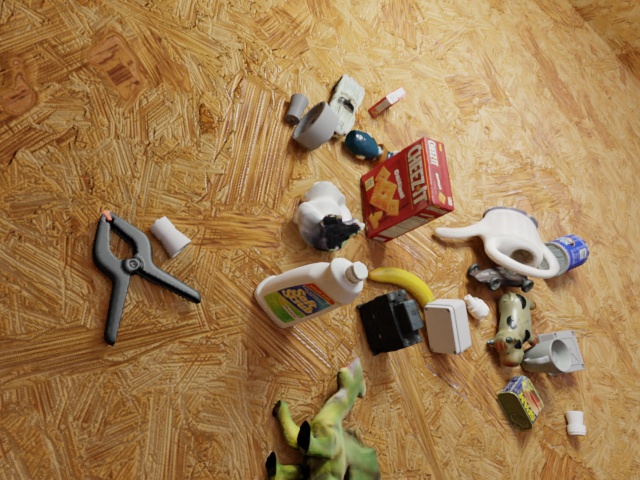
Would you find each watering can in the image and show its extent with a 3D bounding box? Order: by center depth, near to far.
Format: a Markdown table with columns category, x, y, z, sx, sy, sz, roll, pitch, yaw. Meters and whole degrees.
| category | x | y | z | sx | sy | sz | roll | pitch | yaw |
| --- | --- | --- | --- | --- | --- | --- | --- | --- | --- |
| watering can | 0.470 | -0.013 | 1.369 | 0.347 | 0.101 | 0.229 | 22 | 38 | -1 |

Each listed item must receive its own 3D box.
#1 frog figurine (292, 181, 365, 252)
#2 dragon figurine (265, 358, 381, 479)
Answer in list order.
| category | x | y | z | sx | sy | sz | roll | pitch | yaw |
| --- | --- | --- | --- | --- | --- | --- | --- | --- | --- |
| frog figurine | 0.003 | -0.054 | 1.083 | 0.138 | 0.120 | 0.162 | -5 | 37 | -29 |
| dragon figurine | 0.028 | 0.405 | 0.872 | 0.241 | 0.418 | 0.121 | 24 | -32 | -35 |
